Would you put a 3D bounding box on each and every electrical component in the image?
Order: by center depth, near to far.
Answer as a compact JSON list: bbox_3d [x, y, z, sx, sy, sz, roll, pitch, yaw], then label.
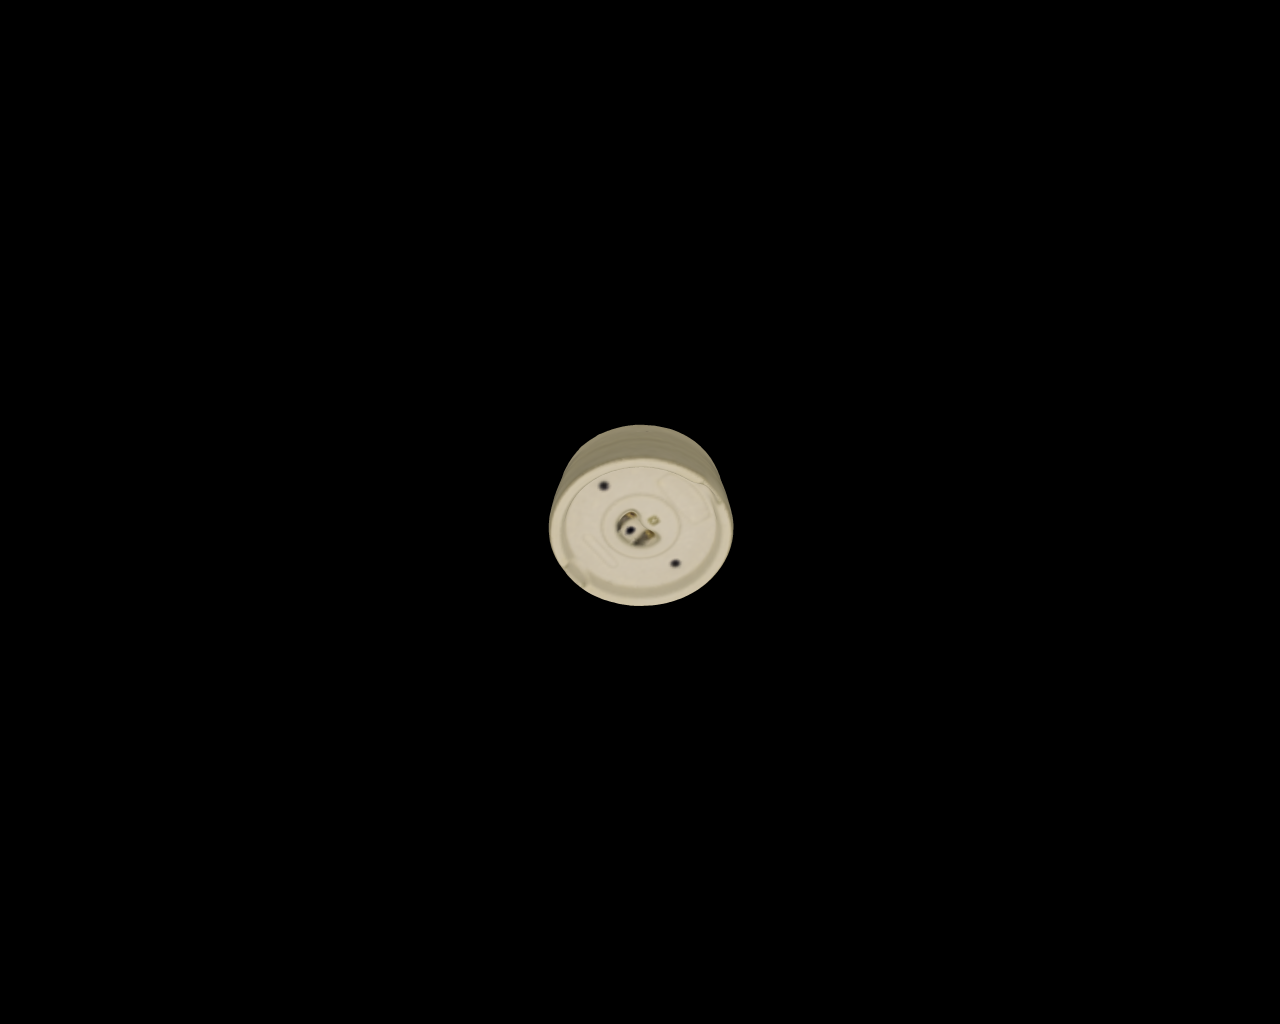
[{"bbox_3d":[0.001,-0.003,0.650,0.108,0.108,0.060,0,34,0],"label":"electrical component"}]
